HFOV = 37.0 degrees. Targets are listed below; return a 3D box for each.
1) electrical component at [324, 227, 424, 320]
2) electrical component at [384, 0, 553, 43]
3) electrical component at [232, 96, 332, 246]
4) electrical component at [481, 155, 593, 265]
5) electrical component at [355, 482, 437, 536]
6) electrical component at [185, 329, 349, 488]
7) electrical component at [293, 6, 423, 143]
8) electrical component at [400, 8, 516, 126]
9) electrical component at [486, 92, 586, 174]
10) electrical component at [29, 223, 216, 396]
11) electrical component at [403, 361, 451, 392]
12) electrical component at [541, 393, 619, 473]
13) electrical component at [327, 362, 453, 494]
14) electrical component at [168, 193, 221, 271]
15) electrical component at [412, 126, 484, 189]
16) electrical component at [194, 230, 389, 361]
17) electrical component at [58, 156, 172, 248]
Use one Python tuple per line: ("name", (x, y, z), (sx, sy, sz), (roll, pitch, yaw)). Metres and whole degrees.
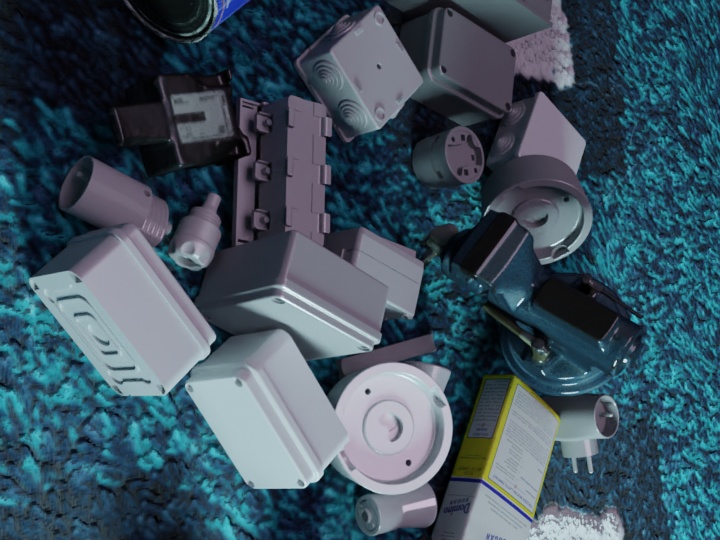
("electrical component", (0.000, 0.000, 0.923), (0.096, 0.062, 0.061), (29, 64, -37))
("electrical component", (0.087, -0.283, 1.021), (0.186, 0.105, 0.060), (22, 69, -39))
("electrical component", (-0.061, -0.075, 0.876), (0.079, 0.063, 0.121), (10, 77, -42))
("electrical component", (0.171, -0.064, 1.066), (0.108, 0.108, 0.060), (41, 29, -31))
("electrical component", (0.029, 0.207, 0.931), (0.065, 0.044, 0.044), (-4, 86, -39))
("electrical component", (-0.072, 0.109, 0.826), (0.057, 0.078, 0.113), (-45, 114, -41))
("electrical component", (0.001, -0.176, 0.962), (0.099, 0.048, 0.099), (56, 51, -21))
("electrical component", (0.095, -0.196, 1.048), (0.113, 0.057, 0.078), (21, 69, -39))
("electrical component", (0.183, -0.122, 1.125), (0.100, 0.048, 0.099), (40, 58, -32))
("electrical component", (-0.164, 0.028, 0.752), (0.057, 0.078, 0.113), (-48, 116, -34))
("electrical component", (0.055, 0.119, 0.970), (0.044, 0.044, 0.065), (23, 73, -39))
("electrical component", (0.222, 0.167, 1.094), (0.044, 0.077, 0.079), (-7, 89, -44))
("electrical component", (0.017, 0.133, 0.911), (0.108, 0.060, 0.108), (2, 83, -22))
("electrical component", (-0.123, -0.032, 0.831), (0.035, 0.035, 0.061), (38, 57, -33))
("electrical component", (0.083, -0.105, 1.028), (0.055, 0.047, 0.055), (8, 78, -42))
("electrical component", (-0.053, 0.023, 0.837), (0.109, 0.109, 0.056), (32, 60, -36))
("electrical component", (-0.172, -0.046, 0.781), (0.081, 0.043, 0.043), (29, 64, -37))
